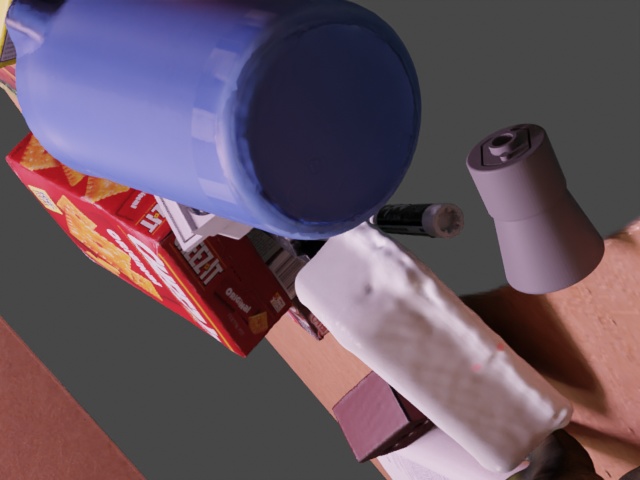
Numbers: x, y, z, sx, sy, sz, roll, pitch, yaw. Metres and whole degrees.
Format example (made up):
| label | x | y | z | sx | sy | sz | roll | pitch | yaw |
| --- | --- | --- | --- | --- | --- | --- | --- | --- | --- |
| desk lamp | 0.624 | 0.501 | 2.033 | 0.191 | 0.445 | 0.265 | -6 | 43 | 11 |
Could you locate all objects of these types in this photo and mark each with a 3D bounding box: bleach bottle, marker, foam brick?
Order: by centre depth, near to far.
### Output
| label | x | y | z | sx | sy | sz | roll | pitch | yaw |
| --- | --- | --- | --- | --- | --- | --- | --- | --- | --- |
| marker | 0.048 | -0.012 | 0.623 | 0.020 | 0.020 | 0.121 | 52 | 166 | -14 |
| foam brick | 0.056 | 0.130 | 0.829 | 0.078 | 0.052 | 0.051 | -50 | 60 | 45 |
| bleach bottle | 0.136 | 0.196 | 0.835 | 0.102 | 0.068 | 0.251 | 54 | 163 | -24 |

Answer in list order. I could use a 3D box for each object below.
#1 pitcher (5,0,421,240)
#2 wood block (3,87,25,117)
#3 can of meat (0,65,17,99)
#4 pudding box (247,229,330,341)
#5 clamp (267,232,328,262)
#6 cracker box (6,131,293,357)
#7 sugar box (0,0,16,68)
| label | x | y | z | sx | sy | sz | roll | pitch | yaw |
| --- | --- | --- | --- | --- | --- | --- | --- | --- | --- |
| pitcher | -0.051 | -0.074 | 0.567 | 0.243 | 0.149 | 0.145 | 23 | 130 | 53 |
| wood block | -0.247 | -0.181 | 0.917 | 0.091 | 0.090 | 0.206 | 37 | 162 | 36 |
| can of meat | -0.187 | -0.133 | 0.739 | 0.102 | 0.057 | 0.084 | 40 | 146 | -16 |
| pudding box | -0.035 | 0.028 | 0.944 | 0.090 | 0.039 | 0.113 | 34 | 160 | 45 |
| clamp | -0.005 | 0.001 | 0.783 | 0.172 | 0.039 | 0.120 | 36 | 156 | 54 |
| cracker box | -0.143 | -0.007 | 0.890 | 0.214 | 0.072 | 0.164 | 27 | 159 | 39 |
| sugar box | -0.181 | -0.195 | 0.607 | 0.093 | 0.048 | 0.176 | 45 | 132 | 15 |
